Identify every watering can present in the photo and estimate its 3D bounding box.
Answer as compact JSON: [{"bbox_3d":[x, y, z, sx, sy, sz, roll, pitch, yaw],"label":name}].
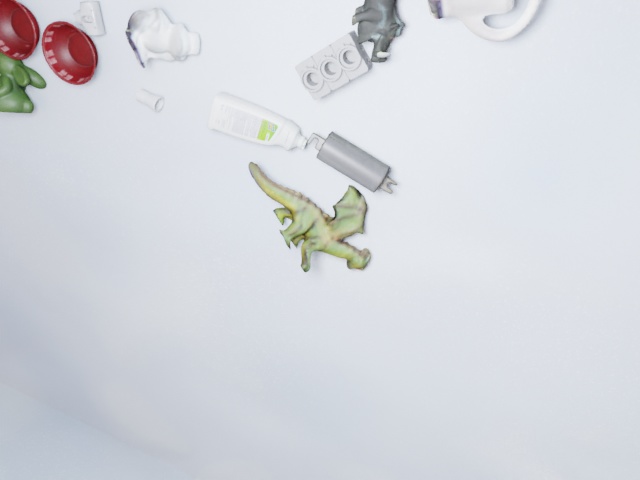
[{"bbox_3d":[0.306,-0.549,0.965,0.224,0.106,0.341,1,118,19],"label":"watering can"}]

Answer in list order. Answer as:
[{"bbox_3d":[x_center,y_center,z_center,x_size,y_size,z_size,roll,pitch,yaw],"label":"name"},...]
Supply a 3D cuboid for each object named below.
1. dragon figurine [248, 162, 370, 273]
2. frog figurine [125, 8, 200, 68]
[{"bbox_3d":[0.004,-0.068,1.357,0.242,0.124,0.405,-25,110,10],"label":"dragon figurine"},{"bbox_3d":[-0.375,-0.492,1.240,0.160,0.125,0.134,-16,139,-8],"label":"frog figurine"}]
